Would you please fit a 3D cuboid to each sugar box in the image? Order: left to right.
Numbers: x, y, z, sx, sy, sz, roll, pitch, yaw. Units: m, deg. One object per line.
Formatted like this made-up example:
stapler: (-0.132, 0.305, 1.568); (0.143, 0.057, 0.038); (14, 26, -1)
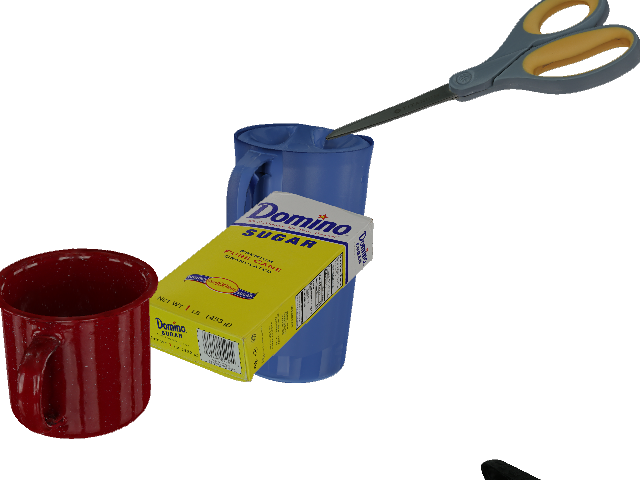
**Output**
sugar box: (-0.042, 0.027, 0.780); (0.093, 0.048, 0.176); (18, 40, 26)

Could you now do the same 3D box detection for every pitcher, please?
pitcher: (-0.028, 0.013, 1.035); (0.149, 0.243, 0.145); (-1, 17, -14)

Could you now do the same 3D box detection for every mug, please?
mug: (-0.141, 0.065, 0.605); (0.093, 0.081, 0.117); (5, 24, 6)

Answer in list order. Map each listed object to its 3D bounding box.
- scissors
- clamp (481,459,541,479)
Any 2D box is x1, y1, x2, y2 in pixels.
scissors: (0.102, -0.114, 0.684); (0.202, 0.096, 0.016); (-8, -42, 24)
clamp: (0.211, 0.241, 0.839); (0.210, 0.036, 0.164); (0, 33, 25)
